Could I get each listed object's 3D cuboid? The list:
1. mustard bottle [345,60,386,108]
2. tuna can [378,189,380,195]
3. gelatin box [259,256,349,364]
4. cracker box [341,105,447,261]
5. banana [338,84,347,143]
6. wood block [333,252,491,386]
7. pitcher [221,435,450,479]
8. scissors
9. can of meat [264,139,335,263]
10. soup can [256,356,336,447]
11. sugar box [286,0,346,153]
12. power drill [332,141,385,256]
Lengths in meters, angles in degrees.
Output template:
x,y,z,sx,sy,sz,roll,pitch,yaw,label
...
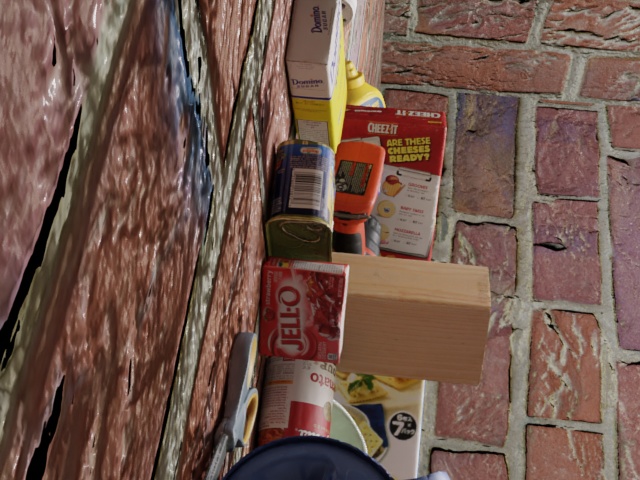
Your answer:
x,y,z,sx,sy,sz,roll,pitch,yaw,label
0.056,-0.161,1.507,0.096,0.058,0.191,-33,121,-33,mustard bottle
0.036,-0.077,1.369,0.086,0.086,0.034,-47,144,-83,tuna can
-0.015,0.062,0.935,0.030,0.073,0.089,-72,167,-67,gelatin box
0.081,-0.073,1.459,0.072,0.164,0.214,-80,174,-64,cracker box
0.010,-0.139,1.275,0.070,0.037,0.197,88,8,-48,banana
0.060,0.074,1.060,0.090,0.206,0.091,-76,171,-62,wood block
-0.004,0.220,0.749,0.243,0.149,0.145,101,10,-69,pitcher
-0.063,0.117,0.745,0.201,0.016,0.096,3,91,-86,scissors
-0.015,-0.028,0.943,0.102,0.057,0.084,89,6,-61,can of meat
-0.023,0.161,0.994,0.068,0.068,0.102,86,9,-64,soup can
-0.001,-0.164,1.032,0.176,0.048,0.093,88,9,-69,sugar box
0.039,-0.013,1.163,0.184,0.057,0.188,-75,168,-46,power drill
